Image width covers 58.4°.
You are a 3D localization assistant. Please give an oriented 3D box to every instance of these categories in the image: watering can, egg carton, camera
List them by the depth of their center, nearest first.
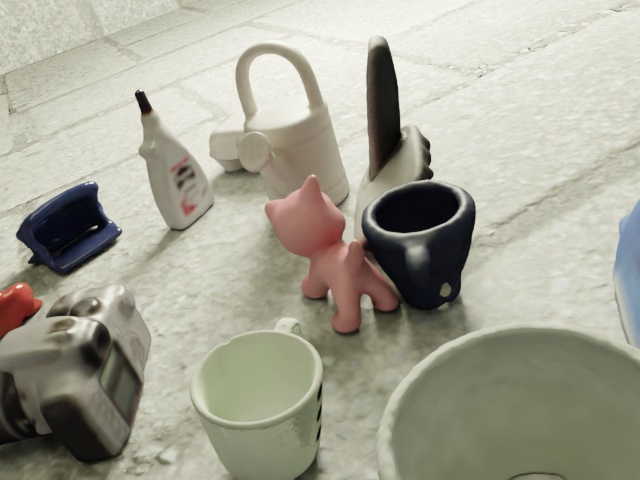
[{"bbox_3d":[-0.228,0.107,0.478,0.136,0.101,0.143,-15,33,5],"label":"camera"},{"bbox_3d":[-0.036,-0.126,0.648,0.101,0.194,0.172,-14,33,5],"label":"watering can"},{"bbox_3d":[-0.082,-0.145,0.813,0.150,0.069,0.107,0,37,26],"label":"egg carton"}]

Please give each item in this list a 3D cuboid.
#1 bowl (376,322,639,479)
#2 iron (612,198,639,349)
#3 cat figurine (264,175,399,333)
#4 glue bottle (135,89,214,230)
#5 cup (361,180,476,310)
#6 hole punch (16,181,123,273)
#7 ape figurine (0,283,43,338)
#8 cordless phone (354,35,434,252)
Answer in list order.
[{"bbox_3d":[0.120,0.127,0.311,0.167,0.075,0.167,-12,33,8],"label":"bowl"},{"bbox_3d":[0.250,0.030,0.333,0.118,0.142,0.258,-5,35,19],"label":"iron"},{"bbox_3d":[0.005,0.002,0.510,0.067,0.118,0.127,-30,35,-18],"label":"cat figurine"},{"bbox_3d":[-0.188,-0.102,0.703,0.037,0.173,0.078,3,38,29],"label":"glue bottle"},{"bbox_3d":[0.086,0.018,0.469,0.091,0.095,0.118,-9,34,13],"label":"cup"},{"bbox_3d":[-0.329,-0.024,0.728,0.100,0.091,0.109,16,45,41],"label":"hole punch"},{"bbox_3d":[-0.363,0.057,0.623,0.077,0.092,0.076,7,40,33],"label":"ape figurine"},{"bbox_3d":[0.062,-0.094,0.563,0.094,0.185,0.147,-11,33,10],"label":"cordless phone"}]
